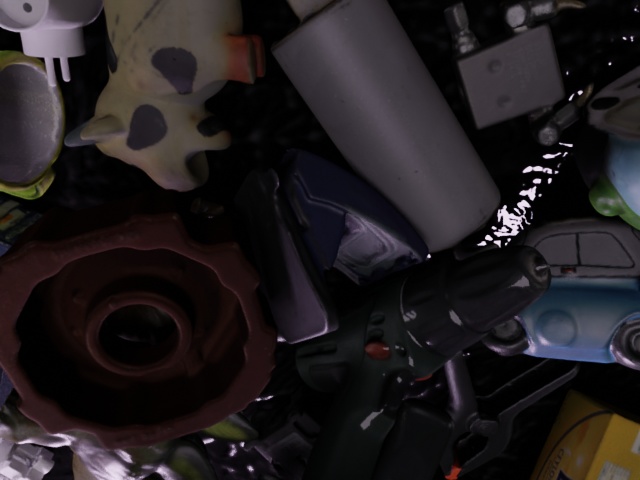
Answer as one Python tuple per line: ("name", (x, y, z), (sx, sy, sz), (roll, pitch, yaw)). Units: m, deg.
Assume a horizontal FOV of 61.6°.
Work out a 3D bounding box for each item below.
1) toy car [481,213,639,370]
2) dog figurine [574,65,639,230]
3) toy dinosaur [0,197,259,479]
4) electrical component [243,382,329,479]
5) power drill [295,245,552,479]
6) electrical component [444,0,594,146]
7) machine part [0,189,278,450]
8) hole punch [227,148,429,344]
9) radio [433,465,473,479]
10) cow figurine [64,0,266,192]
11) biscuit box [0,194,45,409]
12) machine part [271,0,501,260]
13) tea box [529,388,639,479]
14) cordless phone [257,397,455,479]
("toy car", (0.187, 0.032, 0.393), (0.162, 0.109, 0.102), (3, 93, 20))
("dog figurine", (0.273, -0.019, 0.342), (0.191, 0.109, 0.219), (-35, 115, -6))
("toy dinosaur", (-0.165, 0.154, 0.473), (0.198, 0.105, 0.471), (26, 120, -12))
("electrical component", (-0.007, 0.200, 0.512), (0.075, 0.048, 0.119), (-33, 108, 19))
("power drill", (0.039, 0.114, 0.353), (0.086, 0.207, 0.232), (27, 152, -23))
("electrical component", (0.129, -0.111, 0.349), (0.078, 0.045, 0.102), (-14, 114, 10))
("machine part", (-0.115, 0.053, 0.346), (0.179, 0.056, 0.179), (-5, 117, -10))
("hole punch", (-0.001, -0.001, 0.374), (0.092, 0.142, 0.115), (-27, 86, -20))
("radio", (0.139, 0.319, 0.546), (0.229, 0.073, 0.131), (36, 114, -11))
("cow figurine", (-0.101, -0.124, 0.340), (0.127, 0.085, 0.194), (-1, 113, 7))
("biscuit box", (-0.280, 0.065, 0.458), (0.059, 0.063, 0.202), (21, 115, -4))
("machine part", (0.046, -0.076, 0.356), (0.079, 0.079, 0.243), (-30, 111, 18))
("tea box", (0.238, 0.229, 0.461), (0.098, 0.068, 0.169), (25, 91, -7))
("cordless phone", (0.023, 0.205, 0.450), (0.147, 0.089, 0.184), (22, 99, 11))
